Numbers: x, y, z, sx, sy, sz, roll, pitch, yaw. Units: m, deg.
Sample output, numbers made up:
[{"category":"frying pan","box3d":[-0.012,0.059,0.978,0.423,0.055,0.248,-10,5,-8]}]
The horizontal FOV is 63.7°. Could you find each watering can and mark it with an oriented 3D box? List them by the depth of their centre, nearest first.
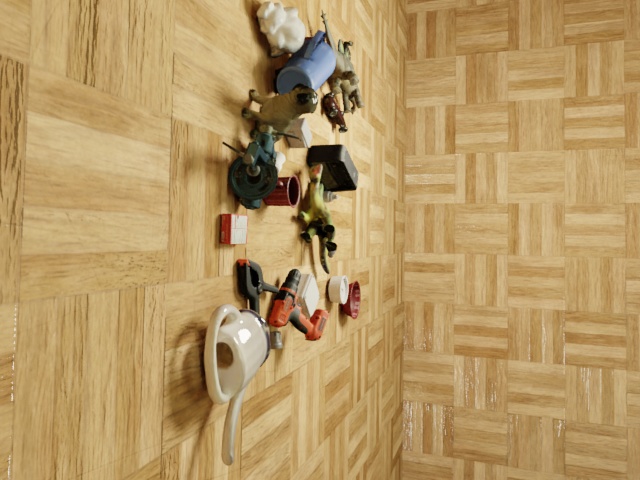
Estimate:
[{"category":"watering can","box3d":[-0.193,0.303,1.176,0.227,0.104,0.344,-33,121,-68]}]

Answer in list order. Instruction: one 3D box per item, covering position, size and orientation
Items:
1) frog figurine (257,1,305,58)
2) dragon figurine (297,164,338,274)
[{"category":"frog figurine","box3d":[-0.104,-0.591,1.410,0.139,0.123,0.156,-60,163,-19]},{"category":"dragon figurine","box3d":[0.005,-0.089,1.769,0.400,0.122,0.249,82,11,-49]}]
